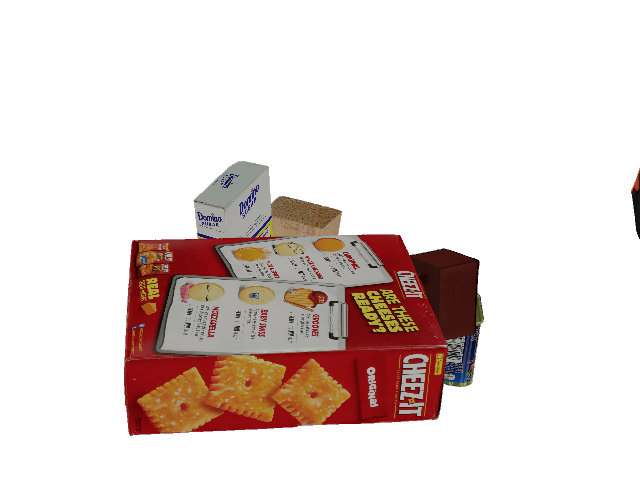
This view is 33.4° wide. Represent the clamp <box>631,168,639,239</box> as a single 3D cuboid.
[{"bbox_3d":[0.272,0.009,0.695,0.120,0.039,0.171,-4,46,-22],"label":"clamp"}]

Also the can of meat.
[{"bbox_3d":[0.157,0.113,1.259,0.057,0.084,0.102,6,20,3],"label":"can of meat"}]

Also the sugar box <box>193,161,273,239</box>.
[{"bbox_3d":[-0.089,0.012,1.141,0.048,0.176,0.093,13,37,24],"label":"sugar box"}]

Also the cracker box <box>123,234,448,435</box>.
[{"bbox_3d":[-0.032,0.064,0.775,0.213,0.072,0.164,-1,28,-8],"label":"cracker box"}]

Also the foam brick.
[{"bbox_3d":[0.119,0.053,1.049,0.051,0.078,0.053,-11,19,-33],"label":"foam brick"}]

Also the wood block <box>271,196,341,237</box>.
[{"bbox_3d":[-0.041,0.057,1.424,0.090,0.206,0.090,14,21,13],"label":"wood block"}]
